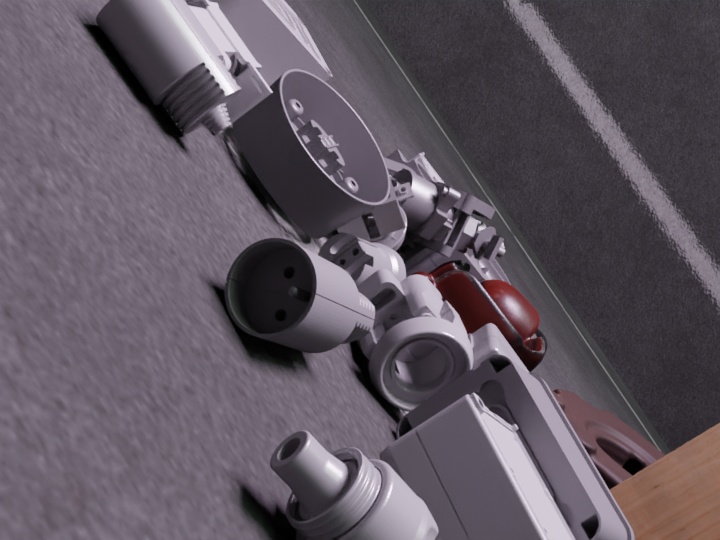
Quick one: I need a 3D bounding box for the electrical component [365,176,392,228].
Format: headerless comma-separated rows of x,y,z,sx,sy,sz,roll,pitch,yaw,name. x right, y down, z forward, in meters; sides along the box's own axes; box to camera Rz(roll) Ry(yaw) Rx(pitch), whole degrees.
0.000,-0.065,0.819,0.048,0.048,0.062,45,8,-42,electrical component

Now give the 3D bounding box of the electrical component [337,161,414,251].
0.005,-0.039,0.731,0.055,0.066,0.048,67,5,-55,electrical component

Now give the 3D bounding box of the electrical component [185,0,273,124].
-0.092,-0.120,0.601,0.081,0.042,0.064,54,15,-3,electrical component

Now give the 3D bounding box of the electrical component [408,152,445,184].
0.055,-0.054,0.965,0.096,0.061,0.061,49,13,-29,electrical component

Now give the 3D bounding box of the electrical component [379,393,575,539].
0.056,0.116,0.486,0.062,0.061,0.096,39,20,-54,electrical component

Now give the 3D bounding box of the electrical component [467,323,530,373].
0.077,0.082,0.665,0.096,0.062,0.061,54,11,-8,electrical component

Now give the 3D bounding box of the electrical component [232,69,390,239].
-0.029,-0.070,0.657,0.099,0.064,0.099,52,11,-15,electrical component

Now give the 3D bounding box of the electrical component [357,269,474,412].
0.031,0.043,0.603,0.078,0.058,0.057,48,11,-25,electrical component

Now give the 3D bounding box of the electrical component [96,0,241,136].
-0.093,-0.104,0.547,0.081,0.043,0.043,55,11,-3,electrical component

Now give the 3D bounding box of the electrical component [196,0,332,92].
-0.079,-0.166,0.742,0.113,0.057,0.078,41,18,-50,electrical component

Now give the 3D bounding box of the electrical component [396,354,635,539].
0.079,0.111,0.555,0.057,0.078,0.113,36,22,-52,electrical component

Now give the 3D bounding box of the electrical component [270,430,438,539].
-0.005,0.083,0.375,0.062,0.043,0.043,50,12,-20,electrical component

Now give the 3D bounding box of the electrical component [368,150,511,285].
0.062,-0.018,0.893,0.150,0.062,0.089,48,13,-32,electrical component

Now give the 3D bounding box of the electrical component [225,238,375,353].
-0.024,0.015,0.491,0.043,0.043,0.081,60,12,21,electrical component

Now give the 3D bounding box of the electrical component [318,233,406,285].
0.000,0.000,0.646,0.046,0.040,0.040,25,32,-57,electrical component
